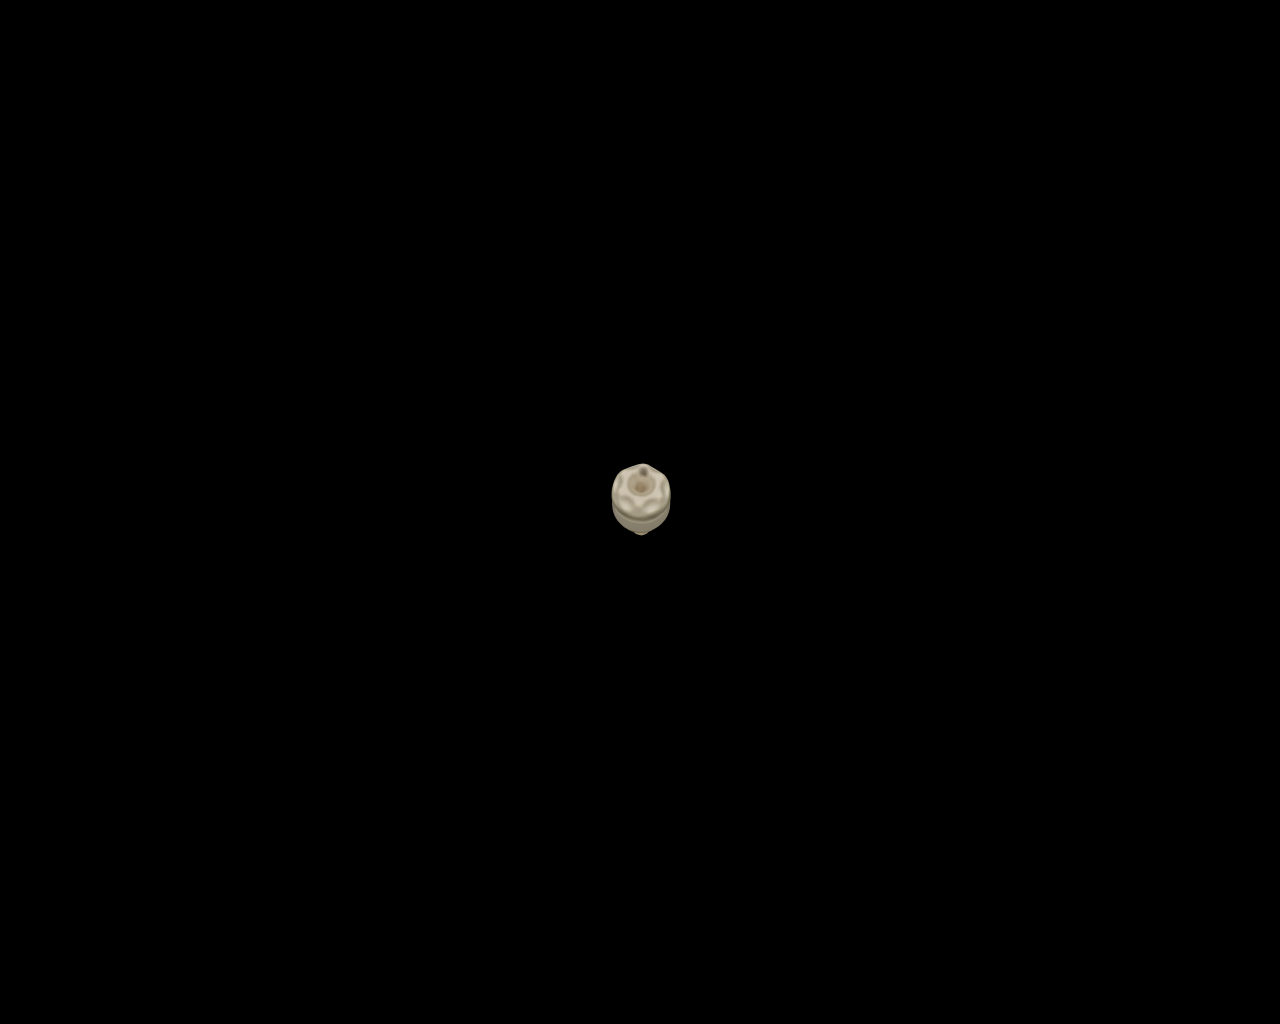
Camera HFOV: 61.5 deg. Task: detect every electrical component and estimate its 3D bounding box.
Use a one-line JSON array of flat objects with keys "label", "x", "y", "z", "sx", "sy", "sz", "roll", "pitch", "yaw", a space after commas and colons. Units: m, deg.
[{"label": "electrical component", "x": 0.001, "y": -0.003, "z": 0.650, "sx": 0.035, "sy": 0.035, "sz": 0.061, "roll": 0, "pitch": -27, "yaw": 0}]
